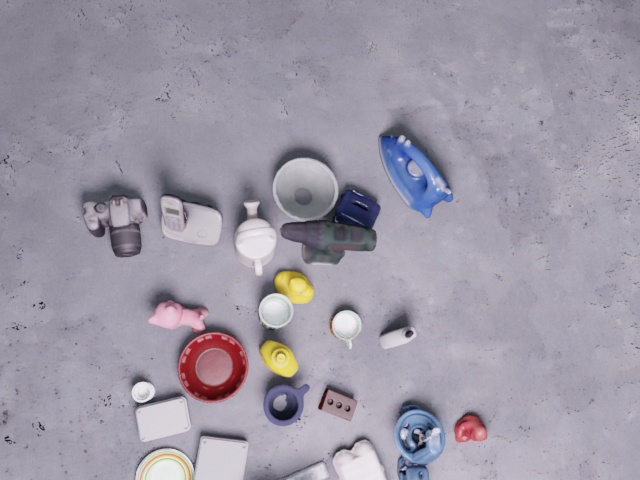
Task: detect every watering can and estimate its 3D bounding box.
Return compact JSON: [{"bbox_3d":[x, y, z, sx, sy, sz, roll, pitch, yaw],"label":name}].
[{"bbox_3d":[-0.156,-0.007,1.356,0.101,0.194,0.173,-28,82,-13],"label":"watering can"}]

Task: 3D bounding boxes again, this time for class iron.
[{"bbox_3d":[0.245,-0.191,1.482,0.119,0.141,0.258,-36,84,-14],"label":"iron"}]

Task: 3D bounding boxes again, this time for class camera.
[{"bbox_3d":[-0.484,-0.030,1.363,0.143,0.100,0.137,-9,78,-10],"label":"camera"}]

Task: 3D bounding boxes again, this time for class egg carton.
[{"bbox_3d":[0.098,0.550,1.329,0.107,0.069,0.150,-22,81,-12],"label":"egg carton"}]

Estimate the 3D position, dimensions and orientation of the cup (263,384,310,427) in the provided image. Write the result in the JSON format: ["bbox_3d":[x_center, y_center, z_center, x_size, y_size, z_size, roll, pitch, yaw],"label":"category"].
[{"bbox_3d":[-0.077,0.373,1.331,0.118,0.095,0.091,-35,84,-14],"label":"cup"}]

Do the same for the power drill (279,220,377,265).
[{"bbox_3d":[0.013,0.005,1.370,0.230,0.208,0.075,1,77,-8],"label":"power drill"}]

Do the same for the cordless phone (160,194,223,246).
[{"bbox_3d":[-0.305,-0.055,1.351,0.147,0.185,0.094,9,76,-6],"label":"cordless phone"}]

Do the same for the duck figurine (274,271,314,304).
[{"bbox_3d":[-0.061,0.111,1.398,0.104,0.086,0.077,30,75,0],"label":"duck figurine"}]

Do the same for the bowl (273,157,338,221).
[{"bbox_3d":[-0.040,-0.120,1.460,0.167,0.074,0.167,2,77,-8],"label":"bowl"}]

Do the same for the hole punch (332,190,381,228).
[{"bbox_3d":[0.094,-0.075,1.460,0.108,0.091,0.101,27,75,-1],"label":"hole punch"}]

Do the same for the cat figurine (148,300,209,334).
[{"bbox_3d":[-0.327,0.176,1.329,0.128,0.117,0.067,7,76,-6],"label":"cat figurine"}]

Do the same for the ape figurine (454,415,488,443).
[{"bbox_3d":[0.370,0.461,1.376,0.078,0.092,0.076,28,75,-1],"label":"ape figurine"}]

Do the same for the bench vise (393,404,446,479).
[{"bbox_3d":[0.240,0.480,1.287,0.121,0.219,0.207,-15,79,-11],"label":"bench vise"}]

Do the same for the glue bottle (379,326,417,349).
[{"bbox_3d":[0.195,0.228,1.363,0.078,0.173,0.037,-21,80,-12],"label":"glue bottle"}]

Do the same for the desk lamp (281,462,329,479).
[{"bbox_3d":[-0.056,0.571,1.228,0.203,0.213,0.118,-21,81,-12],"label":"desk lamp"}]
